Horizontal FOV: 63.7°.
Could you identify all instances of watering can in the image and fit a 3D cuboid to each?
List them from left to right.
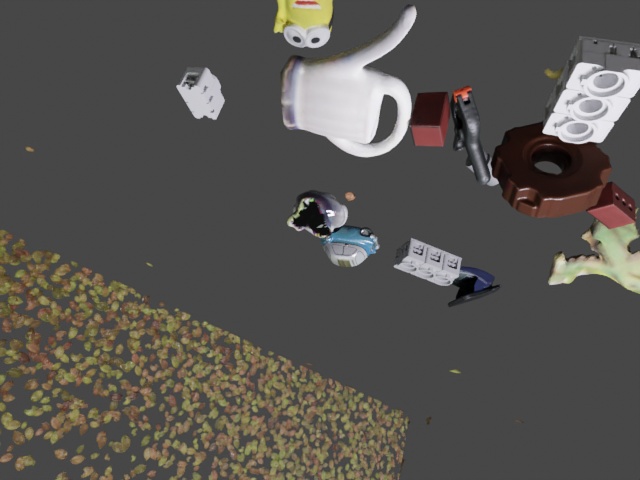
[{"bbox_3d":[0.042,-0.252,0.836,0.224,0.106,0.340,13,154,8],"label":"watering can"}]

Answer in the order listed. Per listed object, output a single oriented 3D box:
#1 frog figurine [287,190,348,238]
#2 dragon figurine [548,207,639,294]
[{"bbox_3d":[0.004,-0.064,1.265,0.137,0.122,0.160,-4,-176,20],"label":"frog figurine"},{"bbox_3d":[0.659,0.024,1.041,0.241,0.125,0.404,36,140,-18],"label":"dragon figurine"}]
